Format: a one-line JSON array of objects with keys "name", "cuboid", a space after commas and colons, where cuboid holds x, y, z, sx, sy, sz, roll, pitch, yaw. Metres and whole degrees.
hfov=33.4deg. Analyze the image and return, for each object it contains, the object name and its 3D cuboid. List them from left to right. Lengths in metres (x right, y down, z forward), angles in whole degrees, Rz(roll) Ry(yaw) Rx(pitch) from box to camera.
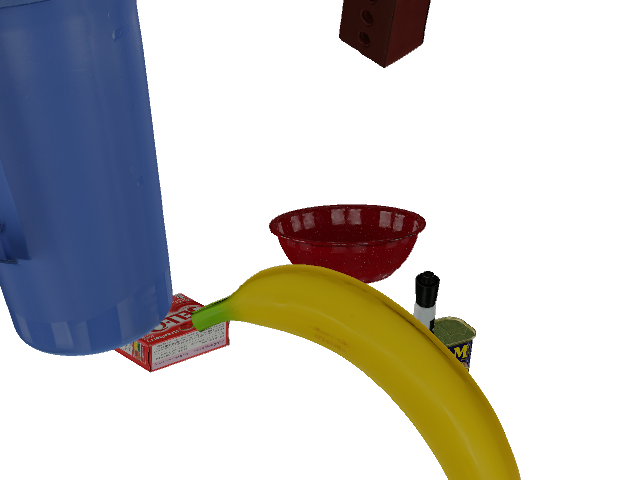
[{"name": "pitcher", "cuboid": [-0.170, -0.048, 0.663, 0.149, 0.243, 0.145, -11, 28, -9]}, {"name": "gelatin box", "cuboid": [-0.137, 0.080, 0.951, 0.089, 0.030, 0.073, -17, 28, -39]}, {"name": "bowl", "cuboid": [0.029, 0.007, 1.098, 0.162, 0.055, 0.162, -2, 15, 0]}, {"name": "foam brick", "cuboid": [0.053, -0.188, 0.851, 0.053, 0.078, 0.051, 37, 57, 23]}, {"name": "banana", "cuboid": [0.033, 0.069, 0.529, 0.198, 0.070, 0.037, 36, 23, 5]}, {"name": "marker", "cuboid": [0.082, 0.074, 0.858, 0.020, 0.121, 0.020, 1, 37, -1]}, {"name": "can of meat", "cuboid": [0.139, 0.151, 1.327, 0.101, 0.084, 0.058, -12, 29, -27]}]
